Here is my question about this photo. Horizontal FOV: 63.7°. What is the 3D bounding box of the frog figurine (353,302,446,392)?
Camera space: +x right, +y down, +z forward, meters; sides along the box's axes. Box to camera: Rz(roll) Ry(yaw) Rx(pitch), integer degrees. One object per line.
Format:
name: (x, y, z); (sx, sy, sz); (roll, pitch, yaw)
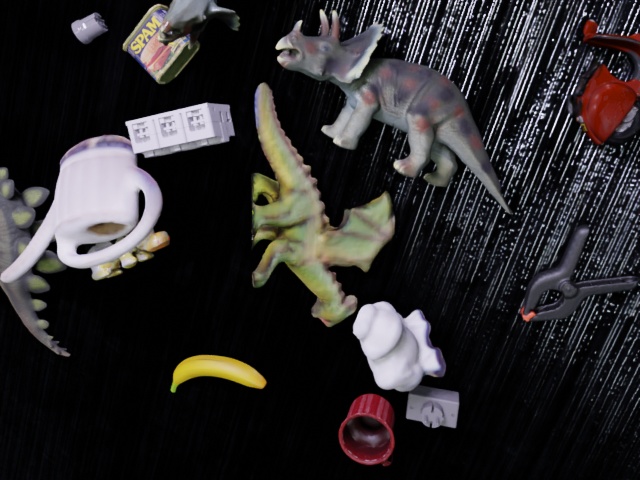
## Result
frog figurine: (0.103, 0.165, 0.811); (0.121, 0.158, 0.140); (-25, 58, 46)

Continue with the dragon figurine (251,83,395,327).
dragon figurine: (0.003, -0.043, 0.851); (0.243, 0.123, 0.406); (3, 103, -4)

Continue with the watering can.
watering can: (-0.421, -0.053, 0.895); (0.346, 0.103, 0.228); (-15, 67, 18)
